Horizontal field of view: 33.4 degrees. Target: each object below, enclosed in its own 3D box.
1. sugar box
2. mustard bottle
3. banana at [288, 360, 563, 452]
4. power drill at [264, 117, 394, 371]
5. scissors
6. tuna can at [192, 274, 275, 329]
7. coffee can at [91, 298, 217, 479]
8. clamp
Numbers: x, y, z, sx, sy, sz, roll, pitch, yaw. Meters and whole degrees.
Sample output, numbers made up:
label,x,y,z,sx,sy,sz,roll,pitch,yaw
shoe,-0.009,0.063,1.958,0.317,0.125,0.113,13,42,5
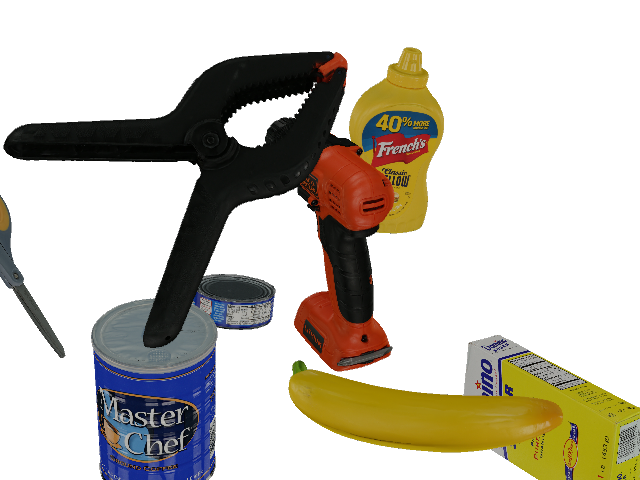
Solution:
label,x,y,z,sx,sy,sz,roll,pitch,yaw
sugar box,0.194,0.156,0.913,0.048,0.093,0.176,-11,22,-35
mustard bottle,0.075,-0.103,1.088,0.096,0.192,0.058,4,27,-13
banana,0.055,0.109,0.704,0.198,0.037,0.069,8,33,25
power drill,0.005,0.000,0.894,0.057,0.188,0.185,-15,28,-18
scissors,-0.313,0.021,1.094,0.016,0.201,0.096,-25,27,24
tuna can,-0.091,0.064,1.114,0.086,0.034,0.086,6,15,-2
coffee can,-0.139,0.135,0.907,0.103,0.140,0.103,2,29,-2
clamp,-0.064,-0.043,0.649,0.209,0.164,0.036,-28,-16,-12
